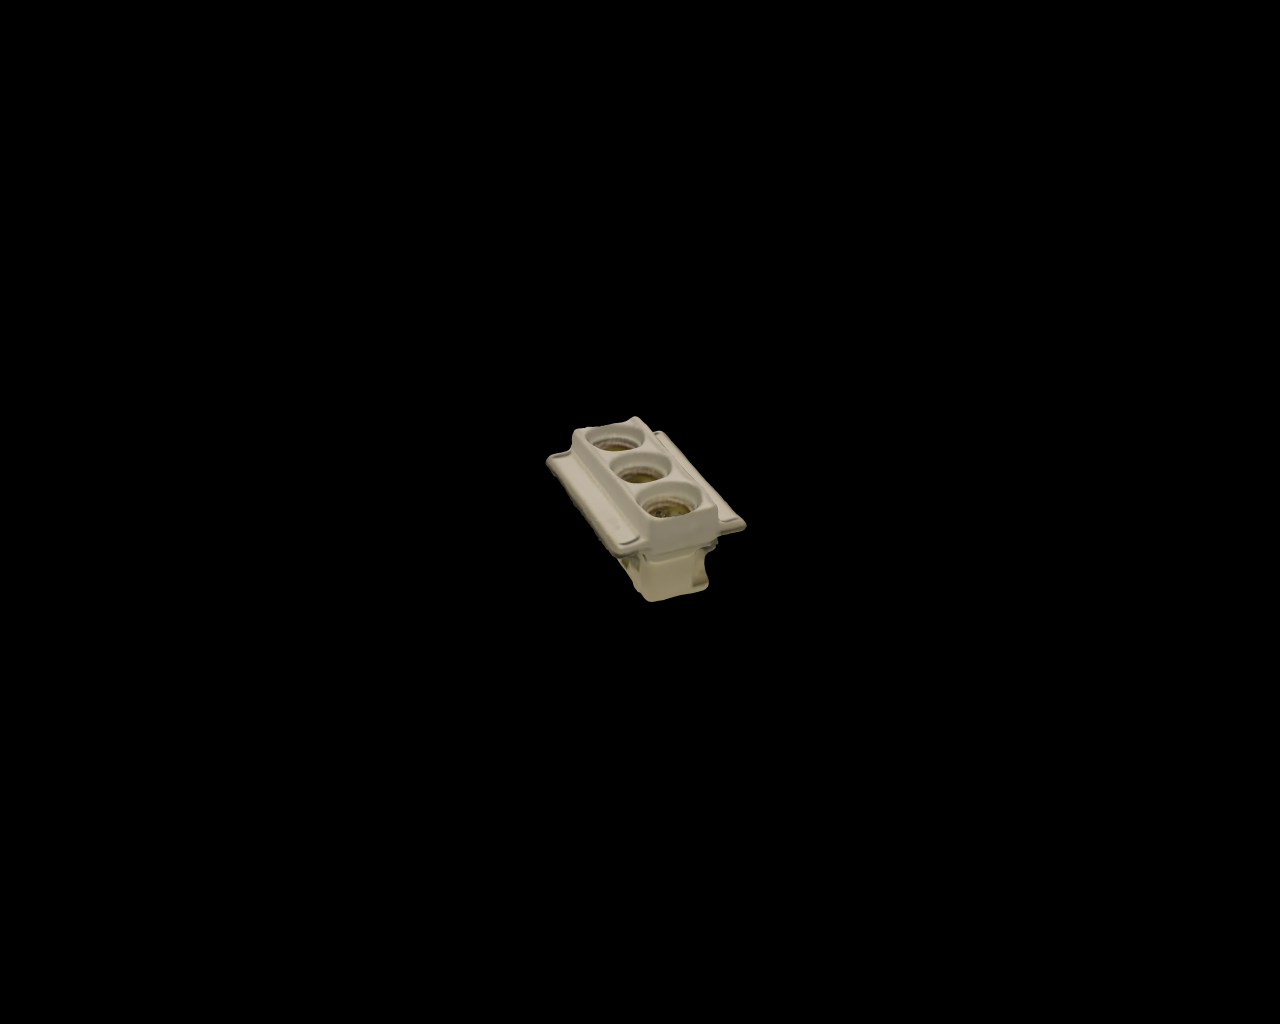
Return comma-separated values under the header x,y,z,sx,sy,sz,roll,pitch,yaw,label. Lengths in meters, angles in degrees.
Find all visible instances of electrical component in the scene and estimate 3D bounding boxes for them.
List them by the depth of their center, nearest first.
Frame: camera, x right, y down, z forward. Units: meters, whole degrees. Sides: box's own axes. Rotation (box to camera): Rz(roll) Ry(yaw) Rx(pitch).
x,y,z,sx,sy,sz,roll,pitch,yaw,label
0.001,-0.003,0.650,0.079,0.063,0.121,-12,33,-19,electrical component
